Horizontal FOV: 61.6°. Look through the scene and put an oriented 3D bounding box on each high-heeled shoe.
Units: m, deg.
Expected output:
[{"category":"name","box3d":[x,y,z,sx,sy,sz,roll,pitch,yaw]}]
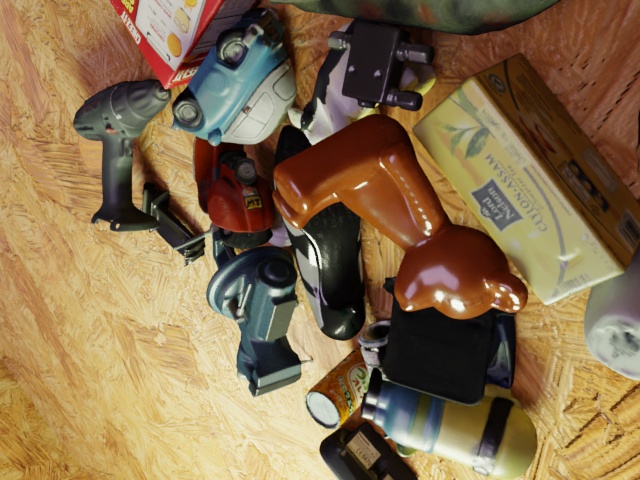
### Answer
[{"category":"high-heeled shoe","box3d":[-0.001,-0.002,0.634,0.145,0.086,0.248,129,124,-77]}]

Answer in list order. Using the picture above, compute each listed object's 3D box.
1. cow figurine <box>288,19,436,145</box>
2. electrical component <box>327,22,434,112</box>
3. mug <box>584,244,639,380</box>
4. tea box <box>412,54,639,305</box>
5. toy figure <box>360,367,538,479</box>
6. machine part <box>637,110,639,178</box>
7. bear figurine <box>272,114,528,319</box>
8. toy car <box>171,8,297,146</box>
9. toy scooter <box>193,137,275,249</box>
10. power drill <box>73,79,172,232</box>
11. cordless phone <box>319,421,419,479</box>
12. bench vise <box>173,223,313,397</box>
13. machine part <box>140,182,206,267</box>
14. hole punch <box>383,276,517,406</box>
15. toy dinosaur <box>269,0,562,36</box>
[{"category":"cow figurine","box3d":[0.022,-0.136,0.510,0.167,0.068,0.098,-37,82,45]},{"category":"electrical component","box3d":[0.043,-0.137,0.429,0.094,0.021,0.063,23,109,29]},{"category":"mug","box3d":[0.247,0.060,0.393,0.110,0.107,0.080,40,137,21]},{"category":"tea box","box3d":[0.162,-0.049,0.411,0.169,0.098,0.068,54,137,5]},{"category":"toy figure","box3d":[0.132,0.193,0.565,0.180,0.089,0.082,13,129,8]},{"category":"machine part","box3d":[0.275,-0.072,0.296,0.180,0.056,0.179,16,133,18]},{"category":"bear figurine","box3d":[0.064,0.001,0.444,0.196,0.132,0.120,58,172,1]},{"category":"toy car","box3d":[-0.079,-0.160,0.574,0.103,0.109,0.161,40,128,-15]},{"category":"toy scooter","box3d":[-0.109,-0.078,0.646,0.184,0.075,0.135,40,134,53]},{"category":"power drill","box3d":[-0.278,-0.117,0.764,0.232,0.086,0.207,11,111,42]},{"category":"cordless phone","box3d":[0.042,0.354,0.782,0.147,0.089,0.184,46,141,10]},{"category":"bench vise","box3d":[-0.096,0.074,0.715,0.241,0.129,0.223,54,154,35]},{"category":"machine part","box3d":[-0.233,-0.024,0.834,0.139,0.039,0.084,44,131,15]},{"category":"hole punch","box3d":[0.137,0.095,0.545,0.142,0.092,0.115,8,90,42]},{"category":"toy dinosaur","box3d":[0.124,-0.209,0.343,0.405,0.131,0.192,-27,94,54]}]
